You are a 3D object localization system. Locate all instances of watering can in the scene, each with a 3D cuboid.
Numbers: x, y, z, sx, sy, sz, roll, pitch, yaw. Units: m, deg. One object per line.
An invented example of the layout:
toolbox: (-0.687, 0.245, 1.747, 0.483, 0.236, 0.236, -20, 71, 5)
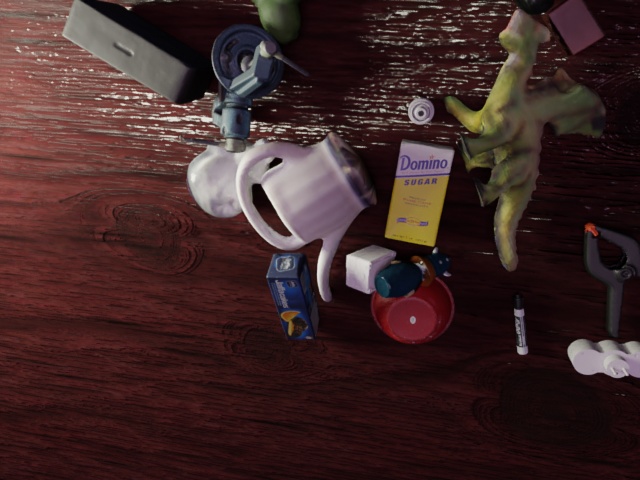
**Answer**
watering can: (0.003, -0.047, 0.928, 0.223, 0.106, 0.342, -31, 121, 9)

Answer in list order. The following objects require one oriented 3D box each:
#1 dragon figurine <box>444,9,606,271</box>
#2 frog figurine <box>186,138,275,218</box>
dragon figurine: (0.348, -0.161, 0.834, 0.242, 0.124, 0.404, -23, 111, 8)
frog figurine: (-0.154, -0.117, 0.930, 0.158, 0.123, 0.138, -18, 84, 28)
